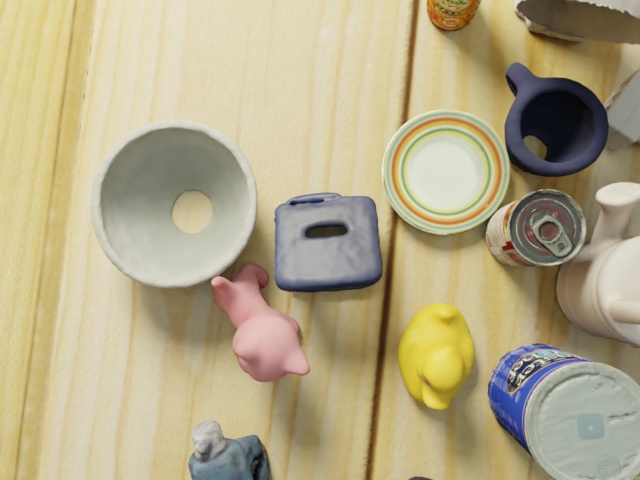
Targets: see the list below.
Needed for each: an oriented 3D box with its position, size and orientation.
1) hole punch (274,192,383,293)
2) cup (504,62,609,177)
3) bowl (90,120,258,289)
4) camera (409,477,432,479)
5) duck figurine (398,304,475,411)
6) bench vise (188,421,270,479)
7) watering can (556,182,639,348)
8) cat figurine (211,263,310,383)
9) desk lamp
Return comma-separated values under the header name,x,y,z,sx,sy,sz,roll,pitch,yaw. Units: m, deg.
name,x,y,z,sx,sy,sz,roll,pitch,yaw
hole punch,0.005,0.002,0.569,0.108,0.091,0.101,-6,86,3
cup,0.210,-0.111,0.561,0.091,0.095,0.118,-33,85,1
bowl,-0.140,-0.034,0.588,0.167,0.075,0.167,0,87,3
camera,0.065,0.296,0.543,0.136,0.101,0.143,29,89,5
duck figurine,0.117,0.115,0.558,0.077,0.086,0.105,9,87,4
bench vise,-0.088,0.276,0.493,0.121,0.220,0.207,-34,85,1
watering can,0.282,0.038,0.498,0.101,0.194,0.173,-42,85,0
cat figurine,-0.063,0.085,0.554,0.067,0.118,0.128,-36,85,1
desk lamp,0.246,-0.256,0.508,0.118,0.213,0.203,17,88,5
